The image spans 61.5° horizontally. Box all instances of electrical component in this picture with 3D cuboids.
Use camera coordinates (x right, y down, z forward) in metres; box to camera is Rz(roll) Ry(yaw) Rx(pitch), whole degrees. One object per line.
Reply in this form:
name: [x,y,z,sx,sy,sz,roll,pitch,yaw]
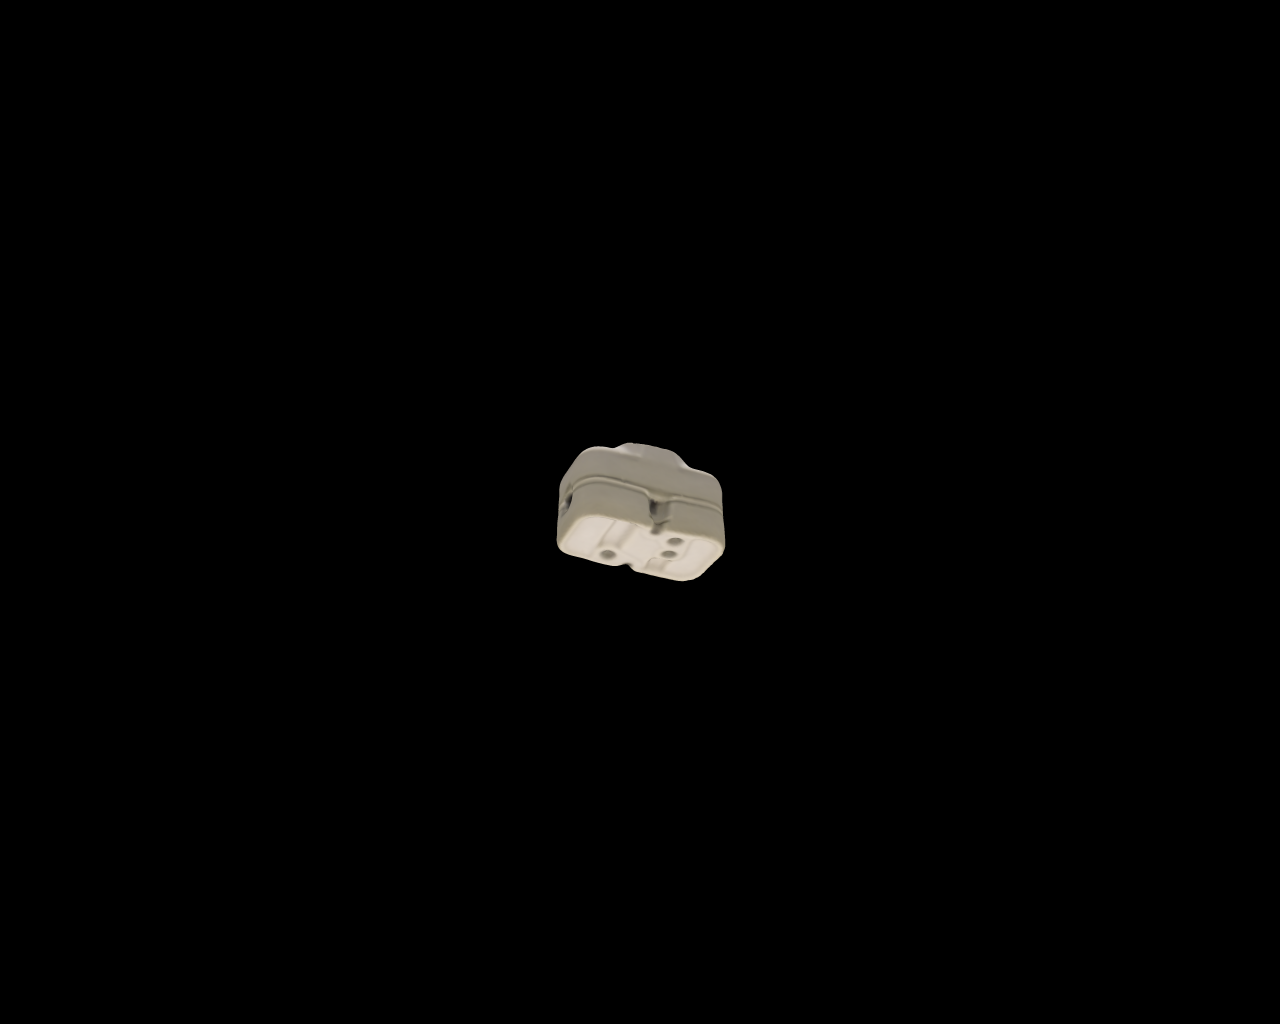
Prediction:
electrical component: [0.001,-0.003,0.650,0.095,0.059,0.053,14,-36,-20]
